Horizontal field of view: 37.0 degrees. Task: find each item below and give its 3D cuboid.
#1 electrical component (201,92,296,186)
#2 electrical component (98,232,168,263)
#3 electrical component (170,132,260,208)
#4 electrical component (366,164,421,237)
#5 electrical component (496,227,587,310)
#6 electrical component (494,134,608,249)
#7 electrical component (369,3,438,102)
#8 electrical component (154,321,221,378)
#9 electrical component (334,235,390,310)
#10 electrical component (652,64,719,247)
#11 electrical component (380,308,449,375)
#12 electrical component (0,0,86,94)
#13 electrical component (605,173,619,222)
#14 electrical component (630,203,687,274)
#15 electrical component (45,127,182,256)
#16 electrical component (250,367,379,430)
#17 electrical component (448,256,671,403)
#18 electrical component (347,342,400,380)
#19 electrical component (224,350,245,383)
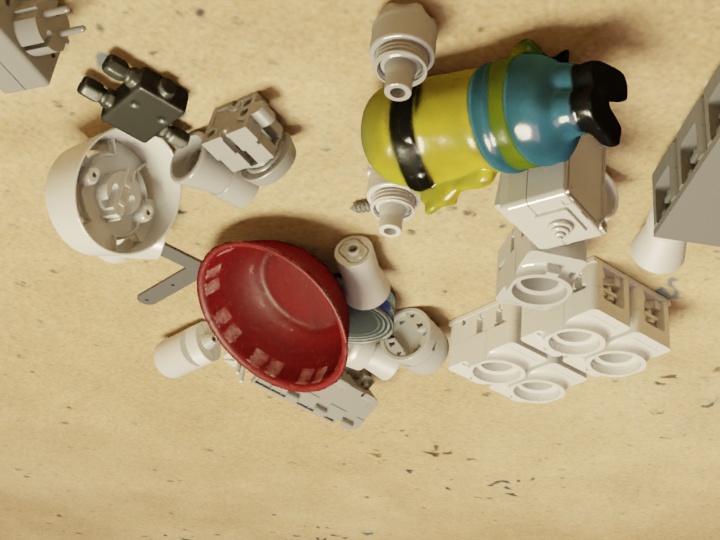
[{"bbox_3d":[-0.081,-0.096,0.806,0.066,0.048,0.055,-15,135,33],"label":"electrical component"},{"bbox_3d":[-0.212,-0.031,0.941,0.077,0.043,0.079,16,147,-15],"label":"electrical component"},{"bbox_3d":[-0.112,-0.076,0.850,0.044,0.044,0.065,-21,145,39],"label":"electrical component"},{"bbox_3d":[0.026,-0.056,0.833,0.048,0.062,0.048,5,150,3],"label":"electrical component"},{"bbox_3d":[0.150,-0.006,0.898,0.050,0.055,0.089,12,149,-8],"label":"electrical component"},{"bbox_3d":[0.136,-0.060,0.768,0.061,0.096,0.062,-15,143,35],"label":"electrical component"},{"bbox_3d":[0.027,-0.138,0.693,0.043,0.062,0.043,5,150,3],"label":"electrical component"},{"bbox_3d":[-0.177,0.083,1.131,0.043,0.043,0.081,29,143,-33],"label":"electrical component"},{"bbox_3d":[0.000,0.000,0.956,0.044,0.044,0.065,-1,144,13],"label":"electrical component"},{"bbox_3d":[0.269,-0.081,0.739,0.089,0.061,0.150,8,150,-3],"label":"electrical component"},{"bbox_3d":[0.055,0.071,1.053,0.055,0.055,0.047,-11,149,29],"label":"electrical component"},{"bbox_3d":[-0.221,-0.161,0.720,0.077,0.047,0.065,-6,147,21],"label":"electrical component"},{"bbox_3d":[0.165,-0.051,0.830,0.066,0.048,0.055,24,153,-26],"label":"electrical component"},{"bbox_3d":[0.243,-0.033,0.850,0.044,0.044,0.065,5,145,3],"label":"electrical component"},{"bbox_3d":[-0.193,-0.059,0.843,0.064,0.099,0.099,-8,147,36],"label":"electrical component"},{"bbox_3d":[-0.042,0.117,1.128,0.121,0.063,0.078,33,100,-37],"label":"electrical component"},{"bbox_3d":[0.183,0.065,1.009,0.105,0.060,0.186,26,145,-30],"label":"electrical component"},{"bbox_3d":[0.009,0.082,1.089,0.055,0.045,0.045,23,146,-24],"label":"electrical component"},{"bbox_3d":[-0.114,0.073,1.067,0.047,0.076,0.065,3,150,7],"label":"electrical component"}]
